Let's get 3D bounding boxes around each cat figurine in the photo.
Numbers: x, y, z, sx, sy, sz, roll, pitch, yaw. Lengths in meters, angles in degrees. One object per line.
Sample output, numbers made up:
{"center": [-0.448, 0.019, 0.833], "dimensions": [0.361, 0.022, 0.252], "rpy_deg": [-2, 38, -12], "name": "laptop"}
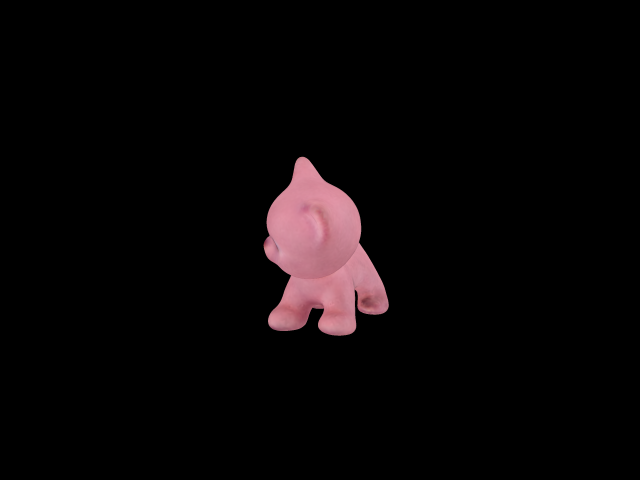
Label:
{"center": [0.004, 0.001, 0.400], "dimensions": [0.067, 0.118, 0.128], "rpy_deg": [3, 7, 22], "name": "cat figurine"}
